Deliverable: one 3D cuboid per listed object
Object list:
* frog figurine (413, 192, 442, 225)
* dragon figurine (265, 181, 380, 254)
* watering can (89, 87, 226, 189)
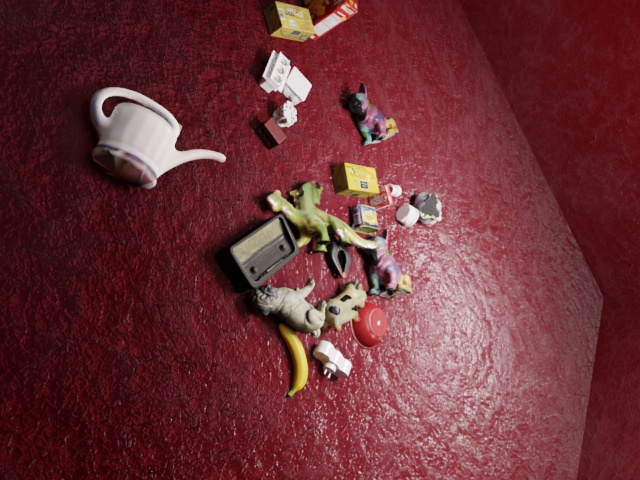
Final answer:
[{"bbox_3d":[0.437,-0.132,2.103,0.137,0.122,0.160,57,7,-3],"label":"frog figurine"},{"bbox_3d":[0.005,-0.080,1.590,0.410,0.120,0.247,4,64,-39],"label":"dragon figurine"},{"bbox_3d":[-0.390,-0.218,1.226,0.344,0.103,0.229,32,55,-30],"label":"watering can"}]
